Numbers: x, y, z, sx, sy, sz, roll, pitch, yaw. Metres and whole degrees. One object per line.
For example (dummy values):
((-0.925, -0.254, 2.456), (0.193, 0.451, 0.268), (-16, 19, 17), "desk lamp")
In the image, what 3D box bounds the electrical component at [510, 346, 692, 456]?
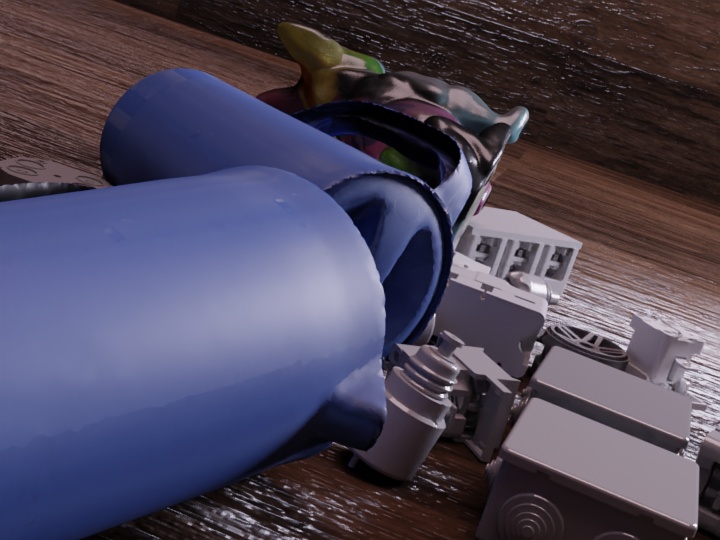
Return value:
((0.138, 0.089, 0.615), (0.100, 0.048, 0.100), (21, 14, 14), "electrical component")

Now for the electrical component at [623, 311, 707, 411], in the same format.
((0.210, 0.067, 0.766), (0.042, 0.063, 0.081), (11, 15, -29), "electrical component")

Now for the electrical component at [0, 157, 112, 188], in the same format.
((-0.196, -0.036, 0.675), (0.080, 0.051, 0.080), (17, 14, -4), "electrical component")

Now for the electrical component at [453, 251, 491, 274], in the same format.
((0.057, 0.009, 0.838), (0.077, 0.043, 0.079), (20, 15, 7), "electrical component")

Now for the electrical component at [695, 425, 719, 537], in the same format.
((0.221, 0.119, 0.603), (0.056, 0.050, 0.089), (25, 15, 27), "electrical component")

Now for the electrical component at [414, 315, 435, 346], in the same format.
((0.013, 0.030, 0.708), (0.078, 0.040, 0.040), (11, 15, -27), "electrical component")

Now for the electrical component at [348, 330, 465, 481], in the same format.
((0.025, 0.065, 0.520), (0.040, 0.078, 0.040), (32, 8, -5), "electrical component")

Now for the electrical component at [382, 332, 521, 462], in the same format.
((0.047, 0.068, 0.599), (0.064, 0.042, 0.081), (10, 15, -25), "electrical component")

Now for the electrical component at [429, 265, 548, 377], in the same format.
((0.084, 0.032, 0.765), (0.089, 0.050, 0.056), (20, 14, 8), "electrical component")

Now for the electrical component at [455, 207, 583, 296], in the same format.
((0.114, -0.017, 0.974), (0.150, 0.061, 0.089), (5, 18, -42), "electrical component")

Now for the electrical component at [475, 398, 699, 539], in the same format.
((0.107, 0.108, 0.504), (0.100, 0.048, 0.100), (21, 14, 14), "electrical component")

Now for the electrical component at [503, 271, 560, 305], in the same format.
((0.148, 0.021, 0.927), (0.061, 0.035, 0.035), (10, 16, -39), "electrical component")

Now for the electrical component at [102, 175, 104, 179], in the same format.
((-0.180, -0.065, 0.820), (0.040, 0.046, 0.040), (17, 14, -4), "electrical component")
